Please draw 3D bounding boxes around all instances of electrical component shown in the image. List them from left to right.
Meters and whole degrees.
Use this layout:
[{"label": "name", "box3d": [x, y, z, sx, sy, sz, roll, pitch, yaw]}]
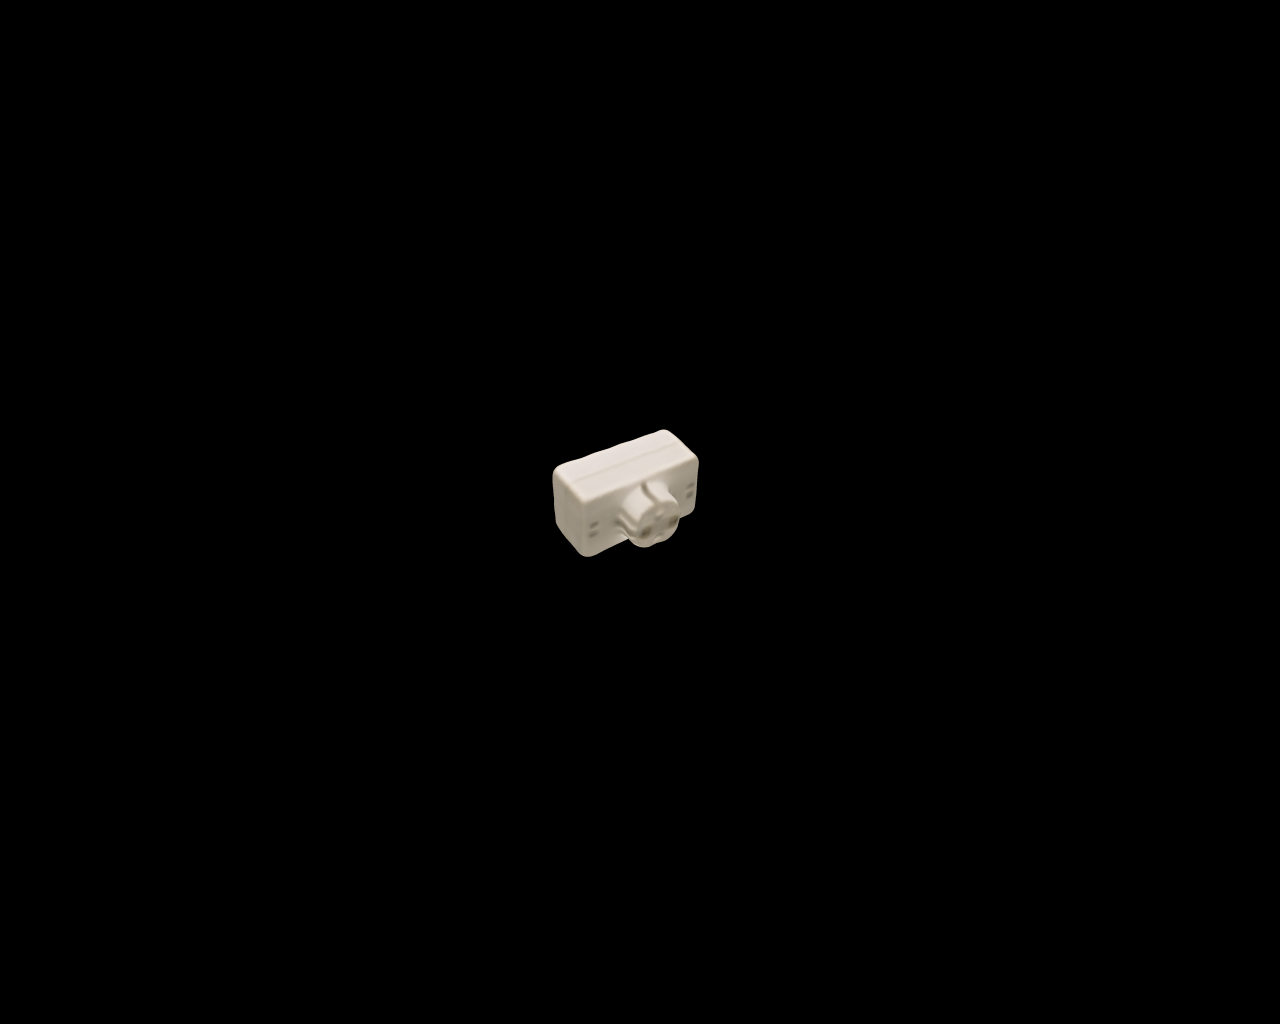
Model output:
[{"label": "electrical component", "box3d": [0.001, -0.003, 0.650, 0.083, 0.047, 0.076, -22, 45, -23]}]
